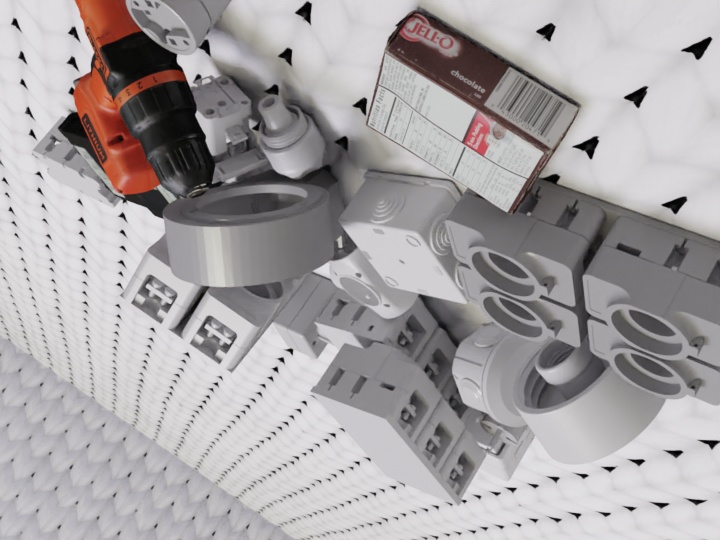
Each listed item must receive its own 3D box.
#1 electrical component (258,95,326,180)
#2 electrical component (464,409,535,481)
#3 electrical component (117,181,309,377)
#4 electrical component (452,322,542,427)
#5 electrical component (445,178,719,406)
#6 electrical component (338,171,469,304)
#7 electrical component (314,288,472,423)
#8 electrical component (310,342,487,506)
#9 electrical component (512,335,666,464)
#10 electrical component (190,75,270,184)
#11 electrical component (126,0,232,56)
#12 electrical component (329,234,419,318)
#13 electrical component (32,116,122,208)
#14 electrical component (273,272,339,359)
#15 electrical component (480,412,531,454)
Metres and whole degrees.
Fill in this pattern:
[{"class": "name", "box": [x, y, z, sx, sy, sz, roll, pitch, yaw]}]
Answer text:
[{"class": "electrical component", "box": [-0.053, -0.099, 0.782, 0.043, 0.043, 0.062, 18, 152, 37]}, {"class": "electrical component", "box": [0.115, 0.151, 1.050, 0.096, 0.061, 0.061, 23, 156, 28]}, {"class": "electrical component", "box": [-0.106, -0.003, 0.898, 0.105, 0.186, 0.060, 35, 116, 0]}, {"class": "electrical component", "box": [0.119, 0.083, 0.872, 0.051, 0.080, 0.080, 15, 152, 53]}, {"class": "electrical component", "box": [0.152, 0.011, 0.691, 0.186, 0.060, 0.105, 23, 157, 27]}, {"class": "electrical component", "box": [0.043, -0.023, 0.796, 0.100, 0.048, 0.099, 12, 150, 45]}, {"class": "electrical component", "box": [0.041, 0.076, 0.995, 0.089, 0.061, 0.150, 12, 150, 45]}, {"class": "electrical component", "box": [0.039, 0.132, 0.942, 0.089, 0.061, 0.150, 14, 151, 42]}, {"class": "electrical component", "box": [0.159, 0.078, 0.767, 0.060, 0.108, 0.108, 48, 156, -18]}, {"class": "electrical component", "box": [-0.106, -0.108, 0.813, 0.081, 0.042, 0.063, 48, 151, 34]}, {"class": "electrical component", "box": [-0.116, -0.176, 0.702, 0.055, 0.047, 0.055, 30, 159, 13]}, {"class": "electrical component", "box": [0.000, 0.000, 0.917, 0.079, 0.044, 0.077, 5, 145, 52]}, {"class": "electrical component", "box": [-0.265, -0.110, 1.059, 0.089, 0.055, 0.050, 25, 157, 24]}, {"class": "electrical component", "box": [-0.031, 0.051, 1.044, 0.077, 0.065, 0.047, 22, 156, 30]}, {"class": "electrical component", "box": [0.132, 0.130, 0.958, 0.047, 0.075, 0.083, 30, 159, 12]}]
